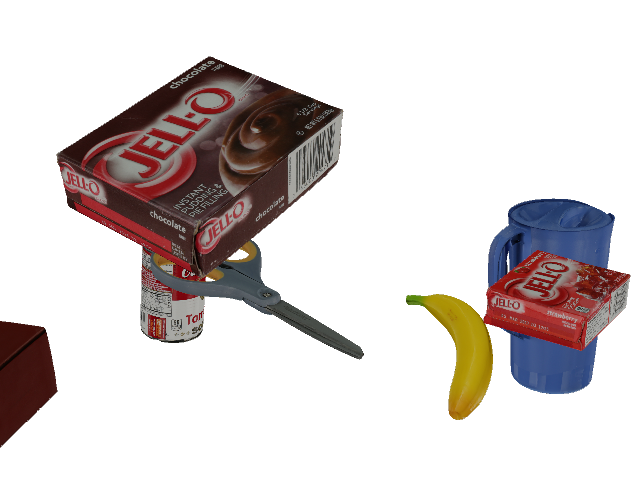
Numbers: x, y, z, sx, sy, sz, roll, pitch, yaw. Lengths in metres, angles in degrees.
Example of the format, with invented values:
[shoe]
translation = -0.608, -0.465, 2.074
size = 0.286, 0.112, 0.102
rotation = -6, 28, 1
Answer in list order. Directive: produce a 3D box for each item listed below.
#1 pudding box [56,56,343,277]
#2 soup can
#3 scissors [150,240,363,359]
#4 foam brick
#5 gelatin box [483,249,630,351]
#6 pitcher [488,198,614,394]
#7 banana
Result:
[pudding box]
translation = -0.056, -0.040, 0.524
size = 0.090, 0.039, 0.113
rotation = 26, 46, 27
[soup can]
translation = -0.154, 0.048, 1.114
size = 0.068, 0.102, 0.068
rotation = 4, 22, -2
[scissors]
translation = -0.037, 0.035, 0.817
size = 0.202, 0.016, 0.096
rotation = 17, 32, 24
[foam brick]
translation = -0.220, 0.095, 0.704
size = 0.053, 0.051, 0.078
rotation = 6, 29, 23
[gelatin box]
translation = 0.167, 0.040, 0.750
size = 0.073, 0.030, 0.089
rotation = 16, 26, 31
[pitcher]
translation = 0.299, 0.075, 1.398
size = 0.149, 0.243, 0.144
rotation = 5, 20, 15
[banana]
translation = 0.145, 0.112, 1.114
size = 0.069, 0.037, 0.198
rotation = -24, 33, 5
